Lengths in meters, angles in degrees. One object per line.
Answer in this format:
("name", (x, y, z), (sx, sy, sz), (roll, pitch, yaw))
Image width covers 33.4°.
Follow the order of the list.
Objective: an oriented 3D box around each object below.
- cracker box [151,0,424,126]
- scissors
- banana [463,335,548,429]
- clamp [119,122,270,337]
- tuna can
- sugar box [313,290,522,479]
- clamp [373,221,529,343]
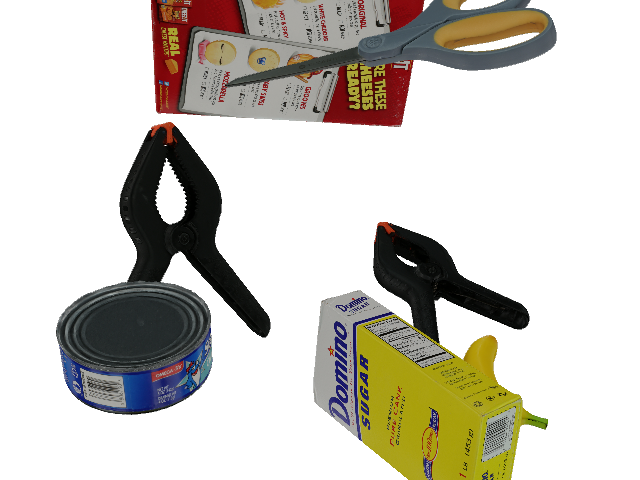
("cracker box", (-0.030, -0.180, 0.878), (0.213, 0.072, 0.164), (2, -41, -4))
("scissors", (0.045, -0.130, 0.661), (0.202, 0.096, 0.016), (0, -44, 22))
("banana", (0.203, 0.169, 1.265), (0.069, 0.037, 0.198), (10, 24, -15))
("clamp", (-0.118, 0.003, 0.938), (0.164, 0.210, 0.036), (-1, 0, -34))
("tuna can", (-0.104, 0.060, 0.603), (0.086, 0.034, 0.086), (0, 31, 0))
("sugar box", (0.062, 0.114, 0.762), (0.048, 0.093, 0.176), (-14, 30, -37))
("clamp", (0.113, 0.042, 1.005), (0.120, 0.039, 0.171), (-6, 45, -27))
